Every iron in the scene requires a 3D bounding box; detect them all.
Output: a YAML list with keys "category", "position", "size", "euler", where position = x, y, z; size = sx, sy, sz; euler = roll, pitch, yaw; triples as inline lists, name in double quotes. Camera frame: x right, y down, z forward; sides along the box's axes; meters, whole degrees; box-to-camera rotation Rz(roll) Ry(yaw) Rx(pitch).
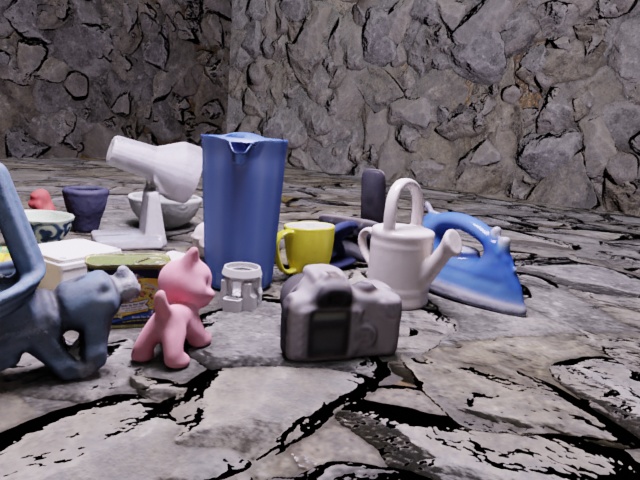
- category: "iron"
  position: [0.249, 0.022, 0.963]
  size: [0.119, 0.141, 0.257]
  euler: [-4, 14, -34]

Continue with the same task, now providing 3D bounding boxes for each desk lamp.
- category: "desk lamp"
  position: [-0.337, -0.094, 1.125]
  size: [0.204, 0.213, 0.117]
  euler: [-2, 13, -29]

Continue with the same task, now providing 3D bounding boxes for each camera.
- category: "camera"
  position: [0.012, 0.077, 0.708]
  size: [0.143, 0.101, 0.136]
  euler: [0, 12, -19]

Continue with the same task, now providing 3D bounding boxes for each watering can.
- category: "watering can"
  position: [0.134, 0.003, 0.884]
  size: [0.172, 0.194, 0.101]
  euler: [8, 12, 19]

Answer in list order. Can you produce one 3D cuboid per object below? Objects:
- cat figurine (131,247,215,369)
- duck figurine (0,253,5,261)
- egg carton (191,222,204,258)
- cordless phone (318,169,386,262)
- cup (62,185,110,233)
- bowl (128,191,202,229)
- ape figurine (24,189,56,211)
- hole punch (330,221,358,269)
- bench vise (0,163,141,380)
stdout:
- category: "cat figurine"
  position: [-0.160, 0.067, 0.649]
  size: [0.067, 0.118, 0.128]
  euler: [6, 12, 7]
- category: "duck figurine"
  position: [-0.447, 0.045, 0.725]
  size: [0.077, 0.086, 0.105]
  euler: [12, 14, 33]
- category: "egg carton"
  position: [-0.162, 0.002, 1.085]
  size: [0.151, 0.069, 0.107]
  euler: [-3, 14, -32]
- category: "cordless phone"
  position: [0.071, -0.058, 1.178]
  size: [0.147, 0.185, 0.094]
  euler: [9, 12, 21]
- category: "cup"
  position: [-0.495, -0.067, 1.231]
  size: [0.091, 0.095, 0.118]
  euler: [8, 12, 15]
- category: "bowl"
  position: [-0.361, -0.067, 1.335]
  size: [0.167, 0.075, 0.167]
  euler: [4, 12, -1]
- category: "ape figurine"
  position: [-0.571, -0.059, 1.169]
  size: [0.077, 0.092, 0.076]
  euler: [15, 15, 41]
- category: "hole punch"
  position: [0.010, 0.004, 1.088]
  size: [0.100, 0.091, 0.109]
  euler: [11, 13, 28]
- category: "bench vise"
  position: [-0.288, 0.025, 0.548]
  size: [0.121, 0.220, 0.208]
  euler: [15, 15, 41]
